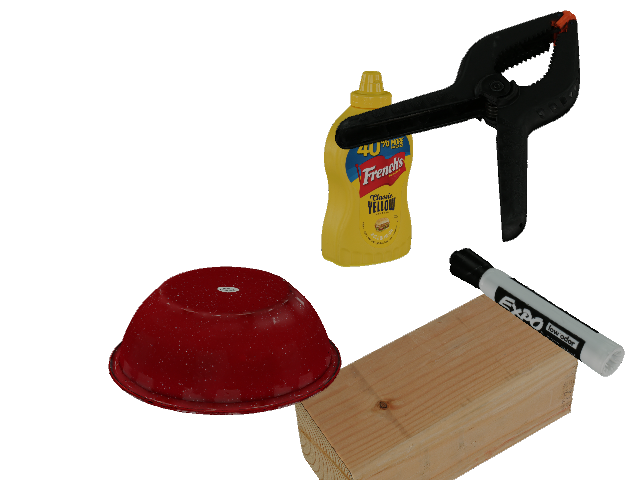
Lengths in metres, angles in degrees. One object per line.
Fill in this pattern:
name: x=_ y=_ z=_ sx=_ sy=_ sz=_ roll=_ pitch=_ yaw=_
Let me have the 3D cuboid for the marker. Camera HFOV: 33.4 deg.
marker: x=0.118 y=0.037 z=0.603 sx=0.020 sy=0.020 sz=0.121 roll=0 pitch=27 yaw=-43

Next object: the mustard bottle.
mustard bottle: x=0.049 y=-0.074 z=1.072 sx=0.096 sy=0.192 sz=0.058 roll=-9 pitch=19 yaw=-30

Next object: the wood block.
wood block: x=0.092 y=0.128 z=0.845 sx=0.205 sy=0.090 sz=0.091 roll=-25 pitch=48 yaw=-17

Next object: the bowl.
bowl: x=-0.065 y=0.059 z=0.734 sx=0.162 sy=0.055 sz=0.162 roll=2 pitch=19 yaw=-1

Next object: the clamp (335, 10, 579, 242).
clamp: x=0.138 y=-0.097 z=0.807 sx=0.165 sy=0.209 sz=0.036 roll=40 pitch=-22 yaw=28
